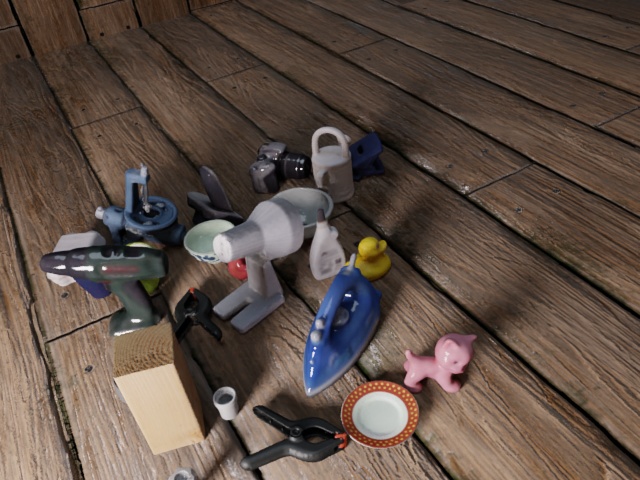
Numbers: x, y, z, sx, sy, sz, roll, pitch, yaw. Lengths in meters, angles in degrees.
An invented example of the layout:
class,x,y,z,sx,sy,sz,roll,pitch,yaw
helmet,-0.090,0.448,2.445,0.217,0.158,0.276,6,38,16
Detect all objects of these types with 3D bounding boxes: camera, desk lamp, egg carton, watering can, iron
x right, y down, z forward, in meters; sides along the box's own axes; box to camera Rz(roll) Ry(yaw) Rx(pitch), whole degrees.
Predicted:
class,x,y,z,sx,sy,sz,roll,pitch,yaw
camera,-0.102,-0.201,1.532,0.136,0.101,0.143,8,42,19
desk lamp,-0.127,0.042,1.150,0.117,0.214,0.204,26,50,34
egg carton,-0.564,0.041,1.335,0.107,0.069,0.150,-6,39,2
watering can,0.030,-0.201,1.438,0.101,0.194,0.173,-3,39,5
iron,0.027,0.148,1.054,0.118,0.142,0.259,11,43,21

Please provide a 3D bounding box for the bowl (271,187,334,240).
class,x,y,z,sx,sy,sz,roll,pitch,yaw
bowl,-0.047,-0.051,1.361,0.167,0.075,0.167,-4,39,4

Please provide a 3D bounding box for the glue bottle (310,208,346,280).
class,x,y,z,sx,sy,sz,roll,pitch,yaw
glue bottle,0.011,0.004,1.206,0.078,0.173,0.037,-19,40,-14

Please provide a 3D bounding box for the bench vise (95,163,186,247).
class,x,y,z,sx,sy,sz,roll,pitch,yaw
bench vise,-0.434,-0.072,1.333,0.207,0.220,0.121,-9,39,-2

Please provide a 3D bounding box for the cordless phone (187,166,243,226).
class,x,y,z,sx,sy,sz,roll,pitch,yaw
cordless phone,-0.267,-0.113,1.384,0.147,0.185,0.094,28,51,36

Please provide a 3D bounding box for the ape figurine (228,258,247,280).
class,x,y,z,sx,sy,sz,roll,pitch,yaw
ape figurine,-0.168,0.038,1.258,0.076,0.092,0.078,-2,39,7

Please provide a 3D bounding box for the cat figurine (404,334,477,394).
class,x,y,z,sx,sy,sz,roll,pitch,yaw
cat figurine,0.206,0.201,0.979,0.127,0.118,0.067,-4,39,5

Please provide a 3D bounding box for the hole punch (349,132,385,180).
class,x,y,z,sx,sy,sz,roll,pitch,yaw
hole punch,0.118,-0.227,1.537,0.101,0.091,0.108,-11,39,-4

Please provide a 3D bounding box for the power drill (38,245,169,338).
class,x,y,z,sx,sy,sz,roll,pitch,yaw
power drill,-0.405,0.095,1.134,0.229,0.209,0.075,-10,39,-4

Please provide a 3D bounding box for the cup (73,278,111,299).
class,x,y,z,sx,sy,sz,roll,pitch,yaw
cup,-0.483,0.073,1.263,0.091,0.095,0.118,19,46,29

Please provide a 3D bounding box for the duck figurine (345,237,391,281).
class,x,y,z,sx,sy,sz,roll,pitch,yaw
duck figurine,0.101,0.034,1.225,0.105,0.086,0.077,-19,40,-14
